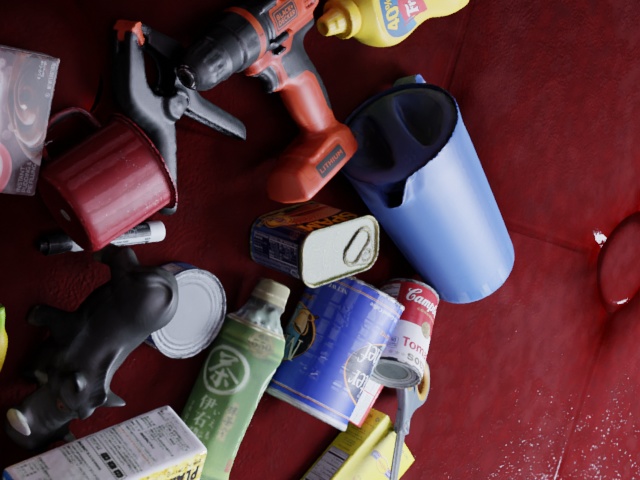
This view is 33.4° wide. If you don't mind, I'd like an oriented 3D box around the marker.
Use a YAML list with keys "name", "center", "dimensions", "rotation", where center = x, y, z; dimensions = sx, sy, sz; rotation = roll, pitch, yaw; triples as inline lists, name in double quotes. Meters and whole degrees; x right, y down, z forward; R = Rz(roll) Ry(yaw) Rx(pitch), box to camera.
- name: "marker"
  center: [-0.188, -0.002, 0.920]
  dimensions: [0.120, 0.020, 0.020]
  rotation: [-9, 110, -42]

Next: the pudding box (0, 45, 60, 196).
- name: "pudding box"
  center: [-0.255, -0.093, 0.810]
  dimensions: [0.089, 0.039, 0.113]
  rotation: [5, 100, -44]

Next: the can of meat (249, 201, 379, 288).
- name: "can of meat"
  center: [-0.007, 0.001, 1.049]
  dimensions: [0.101, 0.084, 0.057]
  rotation: [-17, 115, -39]

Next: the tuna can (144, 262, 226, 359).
- name: "tuna can"
  center: [-0.131, 0.064, 0.987]
  dimensions: [0.085, 0.034, 0.086]
  rotation: [-16, 114, -40]

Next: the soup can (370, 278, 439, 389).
- name: "soup can"
  center: [0.087, 0.101, 1.160]
  dimensions: [0.068, 0.069, 0.102]
  rotation: [49, 45, -41]

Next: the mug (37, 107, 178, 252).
- name: "mug"
  center: [-0.183, -0.053, 0.868]
  dimensions: [0.081, 0.093, 0.117]
  rotation: [-37, 97, -23]

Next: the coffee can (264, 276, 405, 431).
- name: "coffee can"
  center: [0.010, 0.109, 1.089]
  dimensions: [0.102, 0.103, 0.140]
  rotation: [35, 79, -44]

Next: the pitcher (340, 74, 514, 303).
- name: "pitcher"
  center: [0.123, -0.049, 1.138]
  dimensions: [0.149, 0.145, 0.242]
  rotation: [-44, 134, -9]

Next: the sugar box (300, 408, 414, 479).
- name: "sugar box"
  center: [0.025, 0.282, 1.202]
  dimensions: [0.176, 0.048, 0.093]
  rotation: [-49, 130, -23]

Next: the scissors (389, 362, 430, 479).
- name: "scissors"
  center: [0.101, 0.209, 1.220]
  dimensions: [0.096, 0.016, 0.201]
  rotation: [36, 54, -57]

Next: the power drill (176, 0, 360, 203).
- name: "power drill"
  center: [-0.041, -0.130, 0.968]
  dimensions: [0.184, 0.057, 0.187]
  rotation: [-46, 129, -37]

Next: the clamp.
- name: "clamp"
  center: [-0.135, -0.107, 0.919]
  dimensions: [0.171, 0.039, 0.120]
  rotation: [54, 54, -40]

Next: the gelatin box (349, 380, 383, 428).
- name: "gelatin box"
  center: [0.029, 0.157, 1.175]
  dimensions: [0.089, 0.030, 0.073]
  rotation: [38, 79, -44]

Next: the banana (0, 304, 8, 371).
- name: "banana"
  center: [-0.309, 0.134, 0.832]
  dimensions: [0.197, 0.037, 0.069]
  rotation: [-50, 145, -17]

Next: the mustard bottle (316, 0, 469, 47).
- name: "mustard bottle"
  center: [0.070, -0.246, 1.057]
  dimensions: [0.191, 0.058, 0.096]
  rotation: [-34, 123, -31]
